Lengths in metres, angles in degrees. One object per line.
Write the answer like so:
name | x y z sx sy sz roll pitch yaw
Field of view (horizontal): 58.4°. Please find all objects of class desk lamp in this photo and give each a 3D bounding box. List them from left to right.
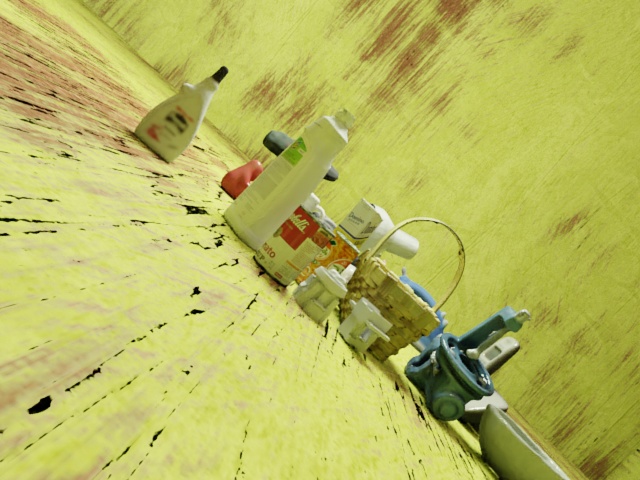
desk lamp | 0.136 0.041 1.452 0.204 0.213 0.117 42 4 -24

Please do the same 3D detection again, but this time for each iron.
iron | 0.268 0.204 1.589 0.258 0.141 0.119 44 3 9

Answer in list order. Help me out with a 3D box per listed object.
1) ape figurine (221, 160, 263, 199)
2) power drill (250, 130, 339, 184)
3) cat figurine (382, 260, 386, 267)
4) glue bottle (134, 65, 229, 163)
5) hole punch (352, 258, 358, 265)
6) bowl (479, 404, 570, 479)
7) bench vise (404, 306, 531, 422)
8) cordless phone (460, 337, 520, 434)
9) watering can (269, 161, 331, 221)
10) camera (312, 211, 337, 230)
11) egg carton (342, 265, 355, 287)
ape figurine | -0.153 -0.126 1.181 0.076 0.092 0.077 42 4 -24
power drill | -0.090 -0.180 1.577 0.230 0.208 0.075 42 4 -21
cat figurine | 0.136 0.096 1.584 0.127 0.117 0.067 46 4 40
glue bottle | -0.205 -0.206 0.892 0.078 0.173 0.037 41 4 -29
hole punch | 0.064 0.068 1.320 0.101 0.091 0.108 42 4 -28
bowl | 0.308 0.345 0.905 0.167 0.074 0.167 43 3 -3
bench vise | 0.240 0.176 0.960 0.122 0.219 0.207 42 4 -25
cordless phone | 0.326 0.269 1.110 0.094 0.185 0.147 42 4 -19
watering can | -0.053 -0.115 1.345 0.173 0.194 0.100 42 4 -22
camera | 0.013 0.005 1.420 0.137 0.100 0.142 41 4 -32
egg carton | 0.076 0.107 1.181 0.107 0.069 0.151 44 4 18
